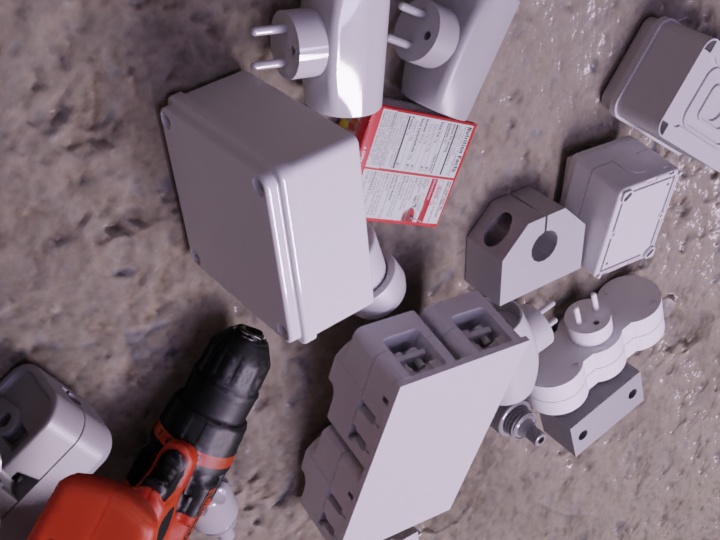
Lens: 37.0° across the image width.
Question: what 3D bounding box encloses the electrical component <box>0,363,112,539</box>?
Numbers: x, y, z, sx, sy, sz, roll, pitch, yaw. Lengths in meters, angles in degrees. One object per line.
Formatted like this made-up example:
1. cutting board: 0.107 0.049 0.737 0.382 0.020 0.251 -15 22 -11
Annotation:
1. electrical component: -0.187 0.107 0.587 0.095 0.054 0.059 -46 137 -6

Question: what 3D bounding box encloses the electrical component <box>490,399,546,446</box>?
1. electrical component: 0.122 0.117 0.847 0.035 0.061 0.035 -21 129 -28

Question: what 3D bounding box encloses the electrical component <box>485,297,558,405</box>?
1. electrical component: 0.120 0.052 0.816 0.079 0.043 0.077 -34 134 -19

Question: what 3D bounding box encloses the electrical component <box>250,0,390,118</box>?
1. electrical component: -0.022 -0.123 0.578 0.079 0.043 0.077 -13 125 -26

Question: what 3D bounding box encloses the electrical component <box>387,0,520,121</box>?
1. electrical component: 0.046 -0.135 0.627 0.079 0.044 0.077 9 111 -43

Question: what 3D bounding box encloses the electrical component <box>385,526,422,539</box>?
1. electrical component: 0.019 0.227 0.849 0.066 0.048 0.055 -22 122 -28

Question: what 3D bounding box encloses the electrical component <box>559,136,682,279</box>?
1. electrical component: 0.184 -0.044 0.797 0.062 0.061 0.096 -20 137 -29

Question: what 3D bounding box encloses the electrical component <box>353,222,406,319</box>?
1. electrical component: 0.000 0.000 0.679 0.045 0.045 0.055 -45 137 -7

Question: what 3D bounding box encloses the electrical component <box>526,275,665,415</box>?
1. electrical component: 0.184 0.048 0.860 0.138 0.052 0.073 -36 135 -15

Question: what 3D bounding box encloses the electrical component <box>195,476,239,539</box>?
1. electrical component: -0.097 0.160 0.714 0.035 0.035 0.061 -34 137 -18

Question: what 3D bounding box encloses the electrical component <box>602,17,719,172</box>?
1. electrical component: 0.239 -0.127 0.784 0.113 0.057 0.078 17 106 -45

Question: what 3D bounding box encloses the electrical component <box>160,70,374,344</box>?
1. electrical component: -0.048 -0.035 0.569 0.056 0.109 0.108 -28 132 -26

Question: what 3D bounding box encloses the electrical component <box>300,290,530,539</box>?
1. electrical component: 0.030 0.105 0.739 0.105 0.060 0.186 -16 140 -33
